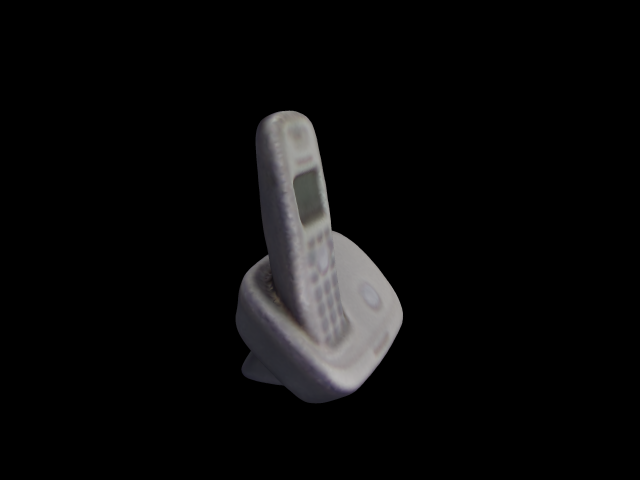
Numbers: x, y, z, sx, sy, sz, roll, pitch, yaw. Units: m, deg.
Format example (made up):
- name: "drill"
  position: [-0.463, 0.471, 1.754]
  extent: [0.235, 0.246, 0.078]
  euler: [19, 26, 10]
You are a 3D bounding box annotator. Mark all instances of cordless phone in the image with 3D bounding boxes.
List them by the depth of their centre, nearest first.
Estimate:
- name: "cordless phone"
  position: [0.004, 0.001, 0.400]
  extent: [0.094, 0.185, 0.148]
  euler: [7, 19, 21]
